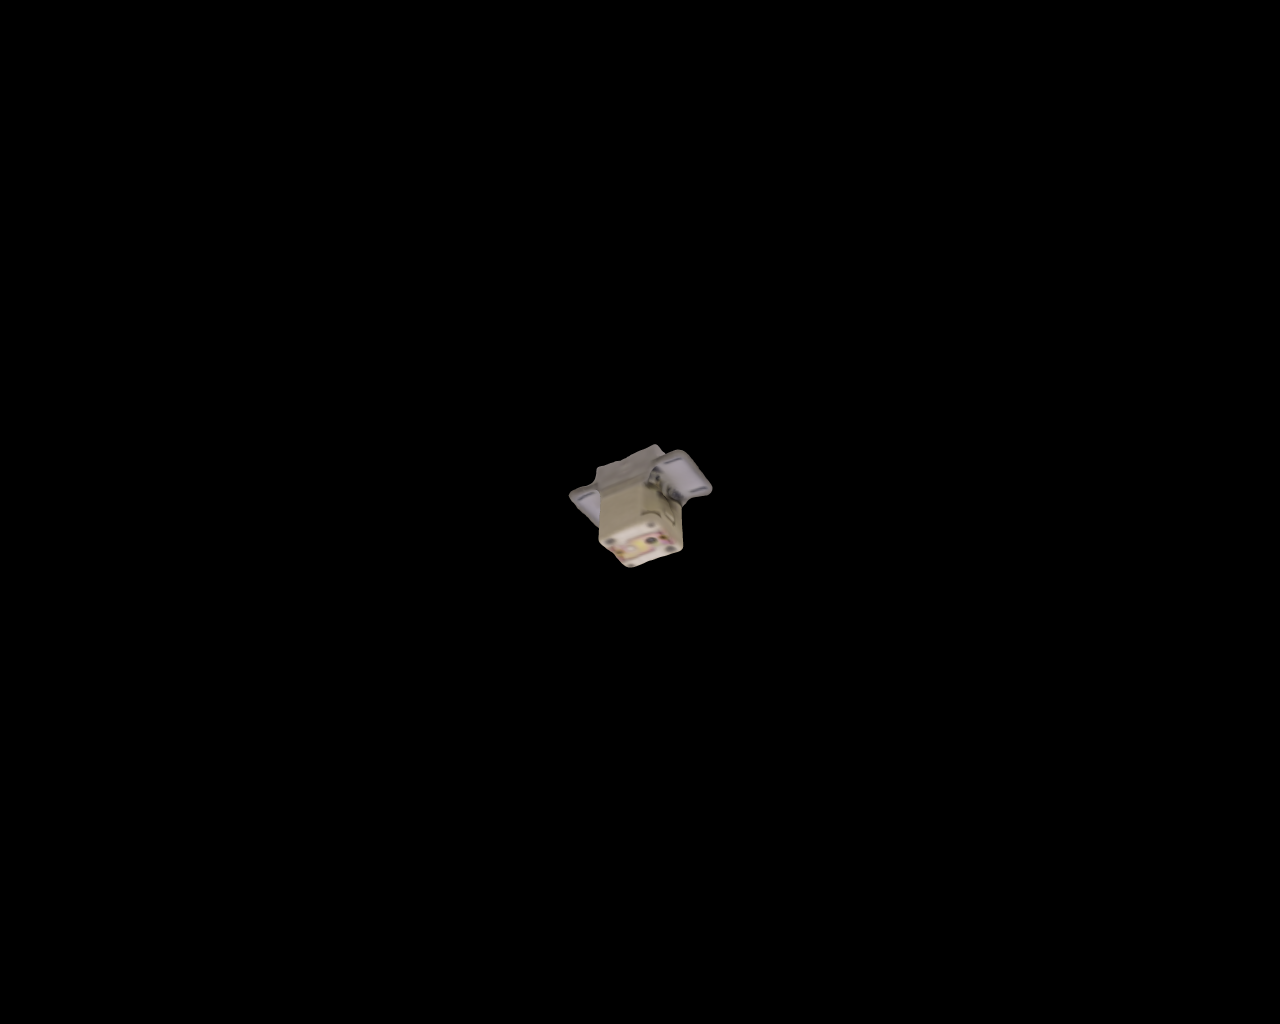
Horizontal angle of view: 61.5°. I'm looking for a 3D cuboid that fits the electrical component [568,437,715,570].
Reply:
[{"bbox_3d":[0.001,-0.003,0.650,0.081,0.064,0.042,-21,-45,24],"label":"electrical component"}]
